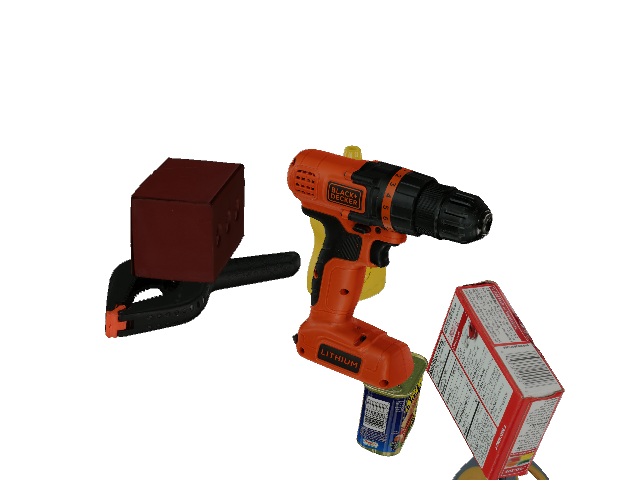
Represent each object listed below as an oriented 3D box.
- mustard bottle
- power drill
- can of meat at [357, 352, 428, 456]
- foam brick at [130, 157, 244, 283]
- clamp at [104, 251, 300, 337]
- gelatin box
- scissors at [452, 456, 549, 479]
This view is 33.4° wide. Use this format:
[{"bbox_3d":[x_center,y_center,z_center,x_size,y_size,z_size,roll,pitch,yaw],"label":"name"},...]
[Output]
[{"bbox_3d":[0.034,-0.021,1.267,0.096,0.192,0.058,-9,29,-20],"label":"mustard bottle"},{"bbox_3d":[0.050,0.026,0.898,0.185,0.188,0.057,19,24,31],"label":"power drill"},{"bbox_3d":[0.080,0.183,1.213,0.057,0.084,0.102,15,24,15],"label":"can of meat"},{"bbox_3d":[-0.081,-0.014,0.658,0.051,0.053,0.078,6,24,8],"label":"foam brick"},{"bbox_3d":[-0.142,0.028,1.022,0.165,0.036,0.209,26,36,27],"label":"clamp"},{"bbox_3d":[0.098,0.079,0.611,0.030,0.073,0.089,-6,43,-20],"label":"gelatin box"},{"bbox_3d":[0.130,0.156,0.864,0.096,0.202,0.016,-10,-33,-12],"label":"scissors"}]
